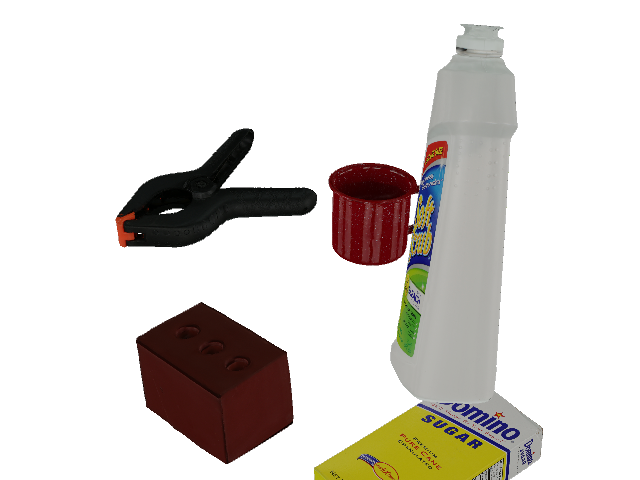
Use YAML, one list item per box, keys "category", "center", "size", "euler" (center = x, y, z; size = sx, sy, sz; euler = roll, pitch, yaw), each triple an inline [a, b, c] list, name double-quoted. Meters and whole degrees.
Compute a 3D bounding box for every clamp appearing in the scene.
- category: "clamp"
  center: [-0.102, -0.044, 0.932]
  size: [0.171, 0.039, 0.120]
  euler: [-15, 40, -20]

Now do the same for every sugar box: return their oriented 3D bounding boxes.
- category: "sugar box"
  center: [0.091, 0.185, 0.889]
  size: [0.176, 0.048, 0.093]
  euler: [-29, 43, -27]

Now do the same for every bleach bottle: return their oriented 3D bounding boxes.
- category: "bleach bottle"
  center: [0.096, -0.021, 0.735]
  size: [0.068, 0.251, 0.102]
  euler: [3, 13, -6]

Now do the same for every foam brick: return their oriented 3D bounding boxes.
- category: "foam brick"
  center: [-0.061, 0.081, 0.617]
  size: [0.078, 0.051, 0.052]
  euler: [25, 40, 37]

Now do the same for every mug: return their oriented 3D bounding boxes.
- category: "mug"
  center: [0.065, -0.028, 1.141]
  size: [0.117, 0.081, 0.093]
  euler: [-9, 31, -18]
